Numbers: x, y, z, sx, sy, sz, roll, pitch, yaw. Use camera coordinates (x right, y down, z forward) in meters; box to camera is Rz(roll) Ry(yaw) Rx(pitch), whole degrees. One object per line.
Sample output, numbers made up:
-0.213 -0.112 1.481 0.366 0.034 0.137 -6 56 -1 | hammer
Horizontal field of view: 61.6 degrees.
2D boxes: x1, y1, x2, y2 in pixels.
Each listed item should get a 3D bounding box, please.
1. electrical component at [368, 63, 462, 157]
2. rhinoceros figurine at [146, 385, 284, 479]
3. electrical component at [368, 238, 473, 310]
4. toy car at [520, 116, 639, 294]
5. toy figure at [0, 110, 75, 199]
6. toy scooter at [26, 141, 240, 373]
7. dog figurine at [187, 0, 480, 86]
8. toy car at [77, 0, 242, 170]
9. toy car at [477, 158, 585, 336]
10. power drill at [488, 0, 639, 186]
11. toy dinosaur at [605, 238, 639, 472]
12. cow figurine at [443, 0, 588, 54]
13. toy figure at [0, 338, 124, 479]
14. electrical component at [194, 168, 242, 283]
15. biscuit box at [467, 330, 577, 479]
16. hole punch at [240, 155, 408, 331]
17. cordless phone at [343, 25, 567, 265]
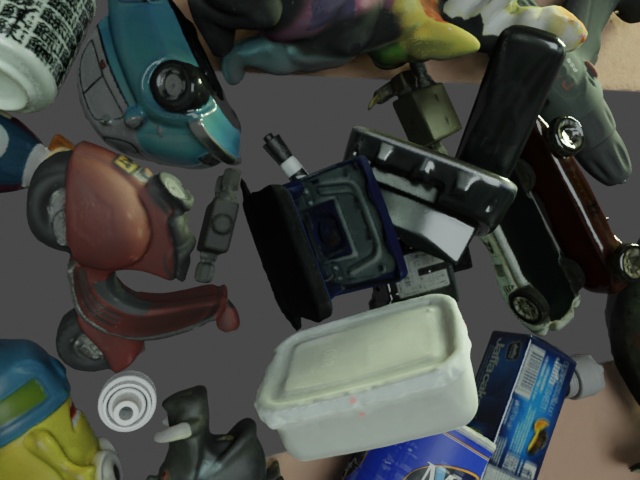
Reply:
0.093 -0.118 0.519 0.078 0.045 0.102 -38 102 -45 | electrical component
-0.082 0.211 0.428 0.112 0.073 0.190 -8 90 -8 | rhinoceros figurine
0.100 0.027 0.508 0.119 0.048 0.074 -10 90 -16 | electrical component
0.251 -0.038 0.539 0.053 0.089 0.202 -29 94 -17 | toy car
-0.224 -0.056 0.406 0.154 0.058 0.064 20 103 -17 | toy figure
-0.126 0.021 0.391 0.135 0.075 0.183 3 115 -2 | toy scooter
0.021 -0.196 0.426 0.219 0.191 0.108 -1 79 4 | dog figurine
-0.134 -0.118 0.417 0.103 0.109 0.161 -27 82 3 | toy car
0.197 0.000 0.537 0.073 0.056 0.201 -31 97 -23 | toy car
0.290 -0.200 0.573 0.232 0.086 0.207 41 83 -8 | power drill
0.370 0.111 0.558 0.192 0.131 0.404 -25 88 -18 | toy dinosaur
0.153 -0.205 0.495 0.167 0.098 0.068 44 35 14 | cow figurine
-0.213 0.137 0.384 0.089 0.082 0.180 -29 103 1 | toy figure
-0.084 -0.010 0.442 0.021 0.063 0.094 15 83 -17 | electrical component
0.170 0.189 0.510 0.059 0.063 0.202 28 78 -13 | biscuit box
-0.001 -0.001 0.441 0.092 0.116 0.142 -26 97 -23 | hole punch
0.097 -0.086 0.429 0.147 0.184 0.089 24 41 14 | cordless phone
